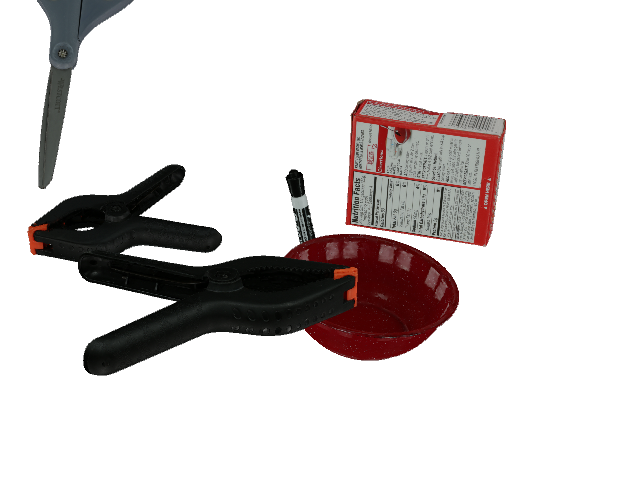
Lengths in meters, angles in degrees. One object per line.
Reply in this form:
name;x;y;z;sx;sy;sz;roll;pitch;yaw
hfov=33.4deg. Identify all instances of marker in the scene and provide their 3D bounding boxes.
marker;-0.019;-0.022;1.164;0.020;0.121;0.020;-9;29;5

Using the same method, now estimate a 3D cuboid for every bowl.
bowl;0.039;0.058;0.950;0.162;0.055;0.162;5;31;-3

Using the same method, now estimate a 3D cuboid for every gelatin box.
gelatin box;0.061;-0.040;0.633;0.089;0.073;0.030;10;31;13

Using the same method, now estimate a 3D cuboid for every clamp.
clamp;-0.186;-0.024;0.995;0.171;0.039;0.120;-5;36;-16
clamp;-0.078;0.038;0.779;0.209;0.036;0.165;-7;25;-18

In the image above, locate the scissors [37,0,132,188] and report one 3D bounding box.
scissors;-0.162;-0.138;0.749;0.096;0.202;0.016;-9;-12;-10
